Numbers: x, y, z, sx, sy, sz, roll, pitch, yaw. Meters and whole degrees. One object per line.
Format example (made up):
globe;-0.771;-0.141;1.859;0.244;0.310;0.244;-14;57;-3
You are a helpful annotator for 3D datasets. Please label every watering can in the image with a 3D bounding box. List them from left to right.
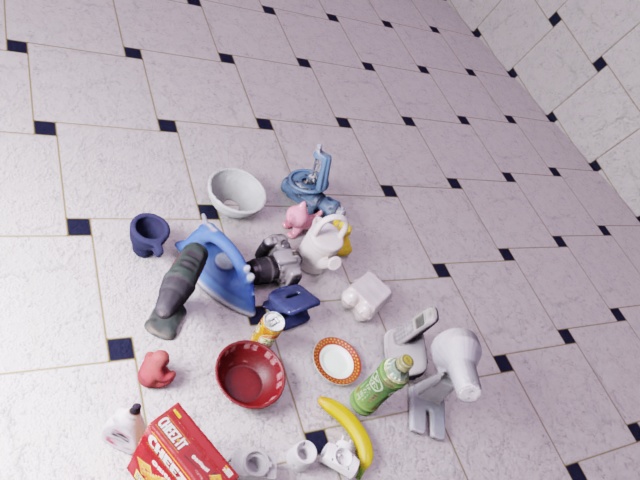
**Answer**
watering can;0.016;0.006;1.522;0.101;0.194;0.172;-17;63;-39

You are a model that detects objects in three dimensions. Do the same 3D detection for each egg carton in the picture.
egg carton;0.127;0.151;1.550;0.107;0.069;0.151;43;44;10

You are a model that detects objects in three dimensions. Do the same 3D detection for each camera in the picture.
camera;-0.126;0.056;1.463;0.137;0.100;0.143;-9;58;-35

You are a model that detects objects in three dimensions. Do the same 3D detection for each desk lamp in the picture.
desk lamp;0.311;0.345;1.384;0.118;0.213;0.203;20;45;-14

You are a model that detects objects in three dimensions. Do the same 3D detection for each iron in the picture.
iron;-0.224;0.058;1.375;0.258;0.141;0.119;44;45;11

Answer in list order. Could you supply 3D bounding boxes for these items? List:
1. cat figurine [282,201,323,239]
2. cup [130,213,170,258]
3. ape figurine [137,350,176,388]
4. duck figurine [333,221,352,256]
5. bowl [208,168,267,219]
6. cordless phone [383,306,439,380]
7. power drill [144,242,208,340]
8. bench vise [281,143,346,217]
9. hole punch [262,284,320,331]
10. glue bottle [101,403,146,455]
cat figurine;-0.049;-0.061;1.597;0.128;0.117;0.067;-6;56;-34
cup;-0.401;0.008;1.348;0.092;0.095;0.117;-13;60;-37
ape figurine;-0.332;0.258;1.172;0.076;0.092;0.077;-17;63;-39
duck figurine;0.063;-0.013;1.644;0.078;0.086;0.104;-16;62;-39
bowl;-0.234;-0.115;1.568;0.168;0.074;0.167;16;46;-17
cordless phone;0.240;0.259;1.438;0.094;0.185;0.147;13;47;-20
power drill;-0.309;0.121;1.221;0.076;0.208;0.229;24;44;-9
bench vise;0.006;-0.162;1.644;0.207;0.219;0.121;30;44;-4
hole punch;-0.071;0.155;1.416;0.109;0.091;0.101;-17;63;-39
glue bottle;-0.348;0.334;1.038;0.078;0.173;0.037;27;44;-7
